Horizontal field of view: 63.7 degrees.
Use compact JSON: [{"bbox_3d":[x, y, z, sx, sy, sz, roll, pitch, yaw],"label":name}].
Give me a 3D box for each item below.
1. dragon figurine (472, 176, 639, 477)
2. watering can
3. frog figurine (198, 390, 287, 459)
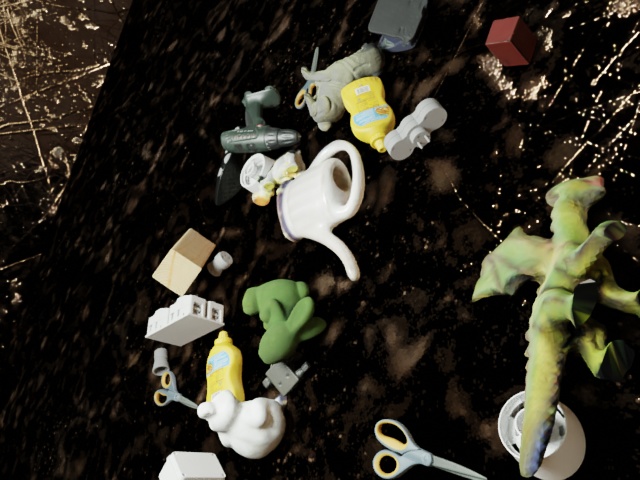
[{"bbox_3d":[0.306,0.082,0.719,0.411,0.121,0.244,-59,19,-2],"label":"dragon figurine"},{"bbox_3d":[0.003,-0.055,1.094,0.222,0.103,0.355,-24,52,38],"label":"watering can"},{"bbox_3d":[-0.149,0.348,0.982,0.135,0.158,0.125,-33,50,30],"label":"frog figurine"}]
